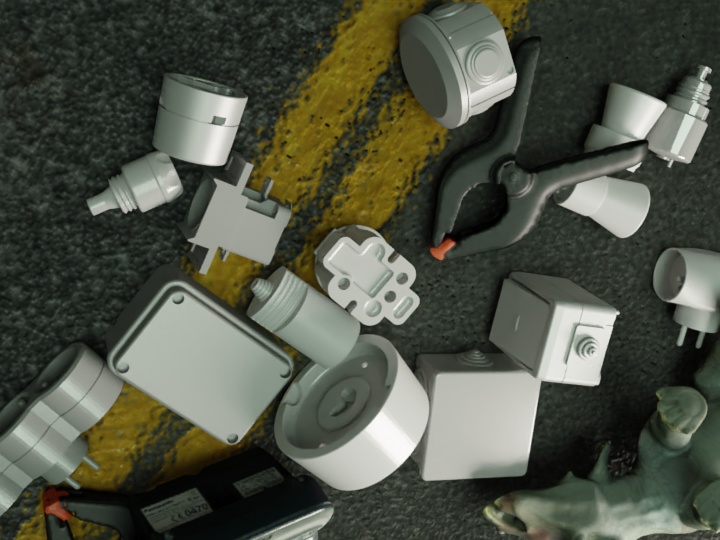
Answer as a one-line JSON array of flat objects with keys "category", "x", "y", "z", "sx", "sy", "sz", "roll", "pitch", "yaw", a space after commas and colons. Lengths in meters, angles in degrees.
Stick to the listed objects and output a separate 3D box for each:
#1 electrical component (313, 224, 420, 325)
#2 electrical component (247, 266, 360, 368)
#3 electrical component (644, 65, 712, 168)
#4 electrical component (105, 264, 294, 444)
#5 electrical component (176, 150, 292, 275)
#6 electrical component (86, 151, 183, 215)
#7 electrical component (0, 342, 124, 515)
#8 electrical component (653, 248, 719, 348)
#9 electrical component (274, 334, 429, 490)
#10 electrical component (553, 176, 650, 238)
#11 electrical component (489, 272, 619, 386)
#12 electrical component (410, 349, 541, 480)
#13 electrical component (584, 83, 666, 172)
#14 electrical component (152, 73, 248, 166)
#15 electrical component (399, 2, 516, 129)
[{"category": "electrical component", "x": 0.000, "y": 0.000, "z": 0.765, "sx": 0.078, "sy": 0.057, "sz": 0.058, "roll": 40, "pitch": 92, "yaw": -24}, {"category": "electrical component", "x": -0.044, "y": 0.031, "z": 0.768, "sx": 0.081, "sy": 0.043, "sz": 0.043, "roll": 37, "pitch": 93, "yaw": -24}, {"category": "electrical component", "x": 0.245, "y": -0.117, "z": 0.818, "sx": 0.040, "sy": 0.040, "sz": 0.078, "roll": 19, "pitch": 99, "yaw": -22}, {"category": "electrical component", "x": -0.112, "y": 0.059, "z": 0.747, "sx": 0.113, "sy": 0.057, "sz": 0.078, "roll": 38, "pitch": 92, "yaw": -24}, {"category": "electrical component", "x": -0.085, "y": -0.036, "z": 0.735, "sx": 0.064, "sy": 0.042, "sz": 0.081, "roll": 21, "pitch": 100, "yaw": -24}, {"category": "electrical component", "x": -0.150, "y": -0.054, "z": 0.712, "sx": 0.061, "sy": 0.035, "sz": 0.035, "roll": -25, "pitch": 113, "yaw": -7}, {"category": "electrical component", "x": -0.212, "y": 0.121, "z": 0.736, "sx": 0.138, "sy": 0.052, "sz": 0.073, "roll": -44, "pitch": 114, "yaw": -1}, {"category": "electrical component", "x": 0.278, "y": 0.026, "z": 0.872, "sx": 0.077, "sy": 0.043, "sz": 0.079, "roll": 8, "pitch": 104, "yaw": -20}, {"category": "electrical component", "x": -0.001, "y": 0.107, "z": 0.774, "sx": 0.108, "sy": 0.108, "sz": 0.060, "roll": -43, "pitch": 120, "yaw": -2}, {"category": "electrical component", "x": 0.181, "y": -0.056, "z": 0.817, "sx": 0.065, "sy": 0.044, "sz": 0.044, "roll": 21, "pitch": 99, "yaw": -18}, {"category": "electrical component", "x": 0.144, "y": 0.045, "z": 0.805, "sx": 0.061, "sy": 0.096, "sz": 0.061, "roll": 8, "pitch": 104, "yaw": -20}, {"category": "electrical component", "x": 0.085, "y": 0.111, "z": 0.832, "sx": 0.100, "sy": 0.048, "sz": 0.099, "roll": 1, "pitch": 106, "yaw": -18}, {"category": "electrical component", "x": 0.197, "y": -0.106, "z": 0.803, "sx": 0.045, "sy": 0.045, "sz": 0.055, "roll": 18, "pitch": 101, "yaw": -22}, {"category": "electrical component", "x": -0.106, "y": -0.098, "z": 0.702, "sx": 0.055, "sy": 0.055, "sz": 0.047, "roll": 11, "pitch": 106, "yaw": -21}, {"category": "electrical component", "x": 0.065, "y": -0.141, "z": 0.731, "sx": 0.051, "sy": 0.080, "sz": 0.080, "roll": -27, "pitch": 113, "yaw": -15}]
